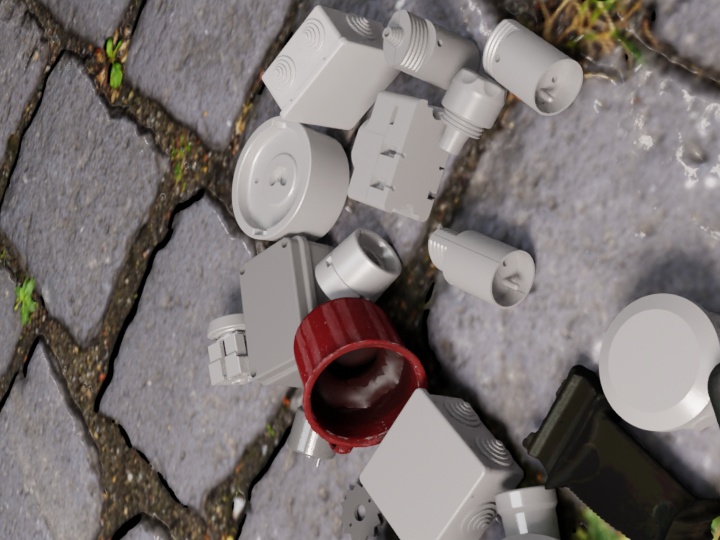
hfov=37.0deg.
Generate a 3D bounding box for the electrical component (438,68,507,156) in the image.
[{"bbox_3d":[0.080,-0.117,0.810,0.043,0.043,0.062,45,114,44],"label":"electrical component"}]

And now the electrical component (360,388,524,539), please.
[{"bbox_3d":[0.058,0.146,0.761,0.099,0.048,0.099,-59,44,19],"label":"electrical component"}]

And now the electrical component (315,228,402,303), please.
[{"bbox_3d":[0.000,0.000,0.860,0.047,0.055,0.055,-45,50,26],"label":"electrical component"}]

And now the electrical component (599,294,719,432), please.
[{"bbox_3d":[0.188,0.057,0.639,0.080,0.051,0.080,-15,69,45],"label":"electrical component"}]

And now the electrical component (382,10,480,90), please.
[{"bbox_3d":[0.049,-0.169,0.829,0.043,0.081,0.043,-15,69,45],"label":"electrical component"}]

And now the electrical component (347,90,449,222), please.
[{"bbox_3d":[0.031,-0.091,0.851,0.056,0.050,0.089,24,98,48],"label":"electrical component"}]

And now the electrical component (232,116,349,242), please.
[{"bbox_3d":[-0.055,-0.074,0.934,0.108,0.060,0.108,-15,69,45],"label":"electrical component"}]

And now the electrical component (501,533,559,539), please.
[{"bbox_3d":[0.101,0.223,0.655,0.108,0.060,0.108,10,107,35],"label":"electrical component"}]

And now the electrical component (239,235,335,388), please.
[{"bbox_3d":[-0.054,0.036,0.907,0.078,0.057,0.113,-30,59,39],"label":"electrical component"}]

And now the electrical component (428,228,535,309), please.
[{"bbox_3d":[0.082,-0.005,0.778,0.081,0.043,0.043,27,100,48],"label":"electrical component"}]

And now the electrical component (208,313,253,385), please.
[{"bbox_3d":[-0.111,0.071,0.970,0.066,0.048,0.055,-26,69,42],"label":"electrical component"}]

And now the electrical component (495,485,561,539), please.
[{"bbox_3d":[0.112,0.167,0.703,0.040,0.040,0.046,-24,68,42],"label":"electrical component"}]

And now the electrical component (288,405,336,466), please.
[{"bbox_3d":[-0.032,0.117,0.873,0.040,0.040,0.078,18,93,49],"label":"electrical component"}]

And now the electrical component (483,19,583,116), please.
[{"bbox_3d":[0.118,-0.149,0.776,0.043,0.043,0.081,-59,44,19],"label":"electrical component"}]

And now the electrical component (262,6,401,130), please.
[{"bbox_3d":[-0.022,-0.168,0.895,0.099,0.100,0.048,-46,62,30],"label":"electrical component"}]
